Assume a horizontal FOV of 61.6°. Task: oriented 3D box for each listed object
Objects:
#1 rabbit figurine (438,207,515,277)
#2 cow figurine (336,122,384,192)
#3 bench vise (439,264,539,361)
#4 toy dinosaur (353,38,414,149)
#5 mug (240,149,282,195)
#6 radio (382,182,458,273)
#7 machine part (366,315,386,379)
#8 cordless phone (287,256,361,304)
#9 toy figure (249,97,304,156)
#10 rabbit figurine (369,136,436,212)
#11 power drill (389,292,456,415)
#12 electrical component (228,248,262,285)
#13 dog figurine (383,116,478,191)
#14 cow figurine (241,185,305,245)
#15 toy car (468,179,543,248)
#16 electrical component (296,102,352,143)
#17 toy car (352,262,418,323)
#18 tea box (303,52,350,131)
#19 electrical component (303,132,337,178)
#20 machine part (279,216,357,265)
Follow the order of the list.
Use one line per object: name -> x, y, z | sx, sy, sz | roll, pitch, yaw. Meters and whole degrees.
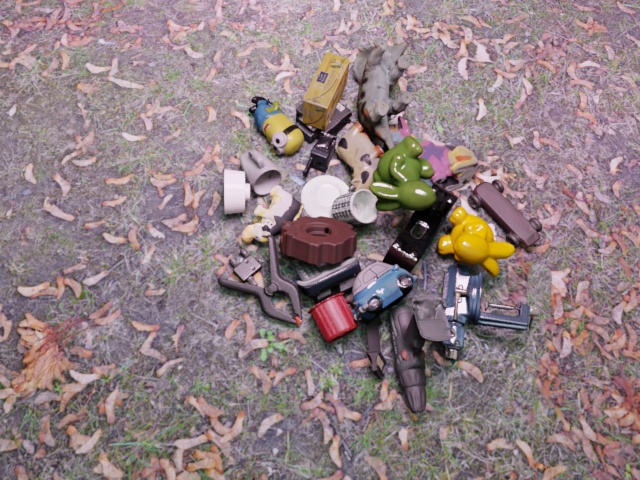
rabbit figurine -> 0.346, 0.018, 1.218 | 0.162, 0.173, 0.122 | 35, 106, 9
cow figurine -> 0.105, -0.187, 1.350 | 0.127, 0.085, 0.195 | -38, 59, 11
bench vise -> 0.354, 0.164, 1.185 | 0.241, 0.128, 0.224 | 6, 56, 14
toy dinosaur -> 0.150, -0.368, 1.396 | 0.131, 0.192, 0.405 | 14, 71, -13
mug -> -0.159, -0.182, 1.338 | 0.081, 0.109, 0.107 | -34, 57, -10
radio -> 0.230, -0.018, 1.259 | 0.073, 0.131, 0.229 | 32, 69, 8
machine part -> 0.121, 0.231, 1.182 | 0.039, 0.084, 0.139 | -14, 56, 19
cordless phone -> -0.001, 0.050, 1.258 | 0.147, 0.088, 0.184 | -25, 51, -12
toy figure -> -0.114, -0.300, 1.403 | 0.089, 0.082, 0.180 | -29, 68, -11
rabbit figurine -> 0.189, -0.130, 1.205 | 0.159, 0.121, 0.170 | -23, 45, 3
power drill -> 0.209, 0.220, 1.114 | 0.086, 0.207, 0.232 | -3, 54, -7
electrical component -> -0.170, 0.066, 1.268 | 0.063, 0.021, 0.094 | -40, 73, -18
dog figurine -> 0.271, -0.224, 1.370 | 0.191, 0.108, 0.219 | -26, 67, -12
cow figurine -> -0.114, -0.044, 1.297 | 0.098, 0.068, 0.167 | 33, 70, 5
toy car -> 0.458, -0.064, 1.331 | 0.089, 0.053, 0.202 | -33, 67, -12
electrical component -> 0.001, -0.322, 1.428 | 0.134, 0.058, 0.115 | -40, 71, -17
toy car -> 0.126, 0.105, 1.180 | 0.162, 0.109, 0.103 | -29, 71, -23
tea box -> 0.015, -0.379, 1.370 | 0.068, 0.098, 0.169 | 19, 65, 5
electrical component -> 0.000, -0.209, 1.368 | 0.048, 0.074, 0.119 | 20, 63, 7
machine part -> -0.003, -0.004, 1.232 | 0.179, 0.056, 0.179 | 4, 24, -2
